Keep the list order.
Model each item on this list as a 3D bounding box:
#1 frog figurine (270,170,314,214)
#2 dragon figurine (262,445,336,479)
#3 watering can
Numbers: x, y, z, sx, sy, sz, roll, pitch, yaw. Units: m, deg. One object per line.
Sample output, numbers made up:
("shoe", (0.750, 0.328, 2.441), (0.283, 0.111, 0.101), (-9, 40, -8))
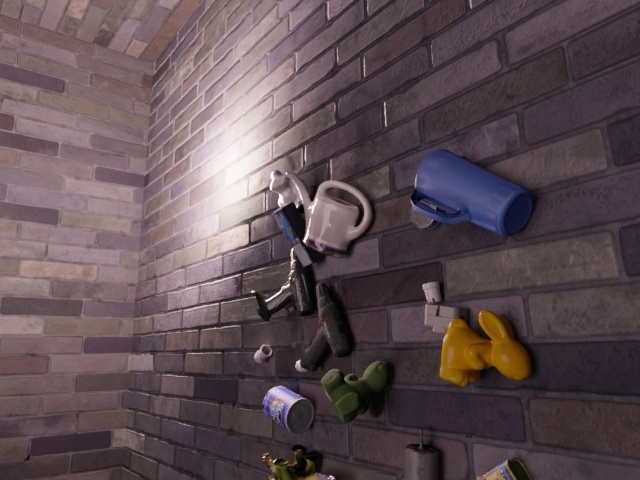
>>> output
("frog figurine", (-0.100, -0.162, 1.712), (0.124, 0.134, 0.161), (-26, 70, -35))
("dragon figurine", (-0.064, 0.747, 1.491), (0.122, 0.408, 0.243), (-3, 88, -31))
("watering can", (0.005, -0.079, 1.561), (0.104, 0.350, 0.223), (8, 102, -53))
